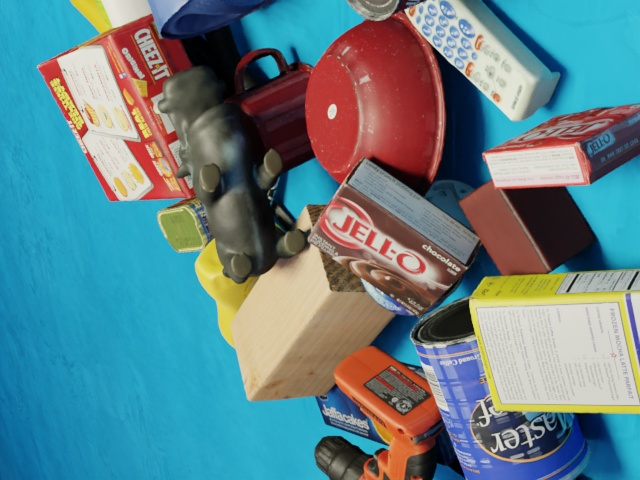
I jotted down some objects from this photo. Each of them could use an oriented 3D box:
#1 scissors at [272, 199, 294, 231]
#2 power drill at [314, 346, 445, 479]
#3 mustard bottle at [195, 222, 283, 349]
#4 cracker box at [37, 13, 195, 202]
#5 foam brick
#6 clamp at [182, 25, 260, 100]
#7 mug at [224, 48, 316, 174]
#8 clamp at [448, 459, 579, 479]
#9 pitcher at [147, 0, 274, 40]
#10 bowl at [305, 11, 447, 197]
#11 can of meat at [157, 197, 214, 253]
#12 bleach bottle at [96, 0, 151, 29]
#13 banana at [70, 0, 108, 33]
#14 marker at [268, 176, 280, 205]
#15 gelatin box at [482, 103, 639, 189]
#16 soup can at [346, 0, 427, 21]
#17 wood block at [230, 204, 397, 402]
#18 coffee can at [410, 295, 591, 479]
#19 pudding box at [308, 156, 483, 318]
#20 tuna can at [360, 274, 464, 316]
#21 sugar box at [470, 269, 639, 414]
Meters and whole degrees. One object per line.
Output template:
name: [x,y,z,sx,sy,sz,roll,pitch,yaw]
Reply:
scissors: [-0.007,0.001,1.075,0.202,0.016,0.096,59,150,6]
power drill: [0.057,0.188,0.967,0.185,0.057,0.188,31,141,38]
mustard bottle: [-0.065,0.068,1.135,0.058,0.096,0.191,38,155,37]
cracker box: [-0.181,-0.125,1.049,0.214,0.072,0.164,2,121,59]
foam brick: [0.150,-0.013,0.773,0.078,0.052,0.051,60,151,6]
clamp: [-0.093,-0.160,1.055,0.171,0.039,0.120,66,164,-4]
mug: [-0.041,-0.115,0.963,0.093,0.081,0.117,12,125,54]
clamp: [0.189,0.250,0.951,0.210,0.036,0.164,-15,101,61]
pitcher: [-0.121,-0.301,0.903,0.149,0.144,0.243,-27,88,49]
bowl: [0.033,-0.100,0.837,0.162,0.055,0.162,25,118,60]
can of meat: [-0.118,-0.027,1.158,0.102,0.083,0.057,-6,110,60]
bleach bottle: [-0.173,-0.177,1.130,0.103,0.068,0.251,-136,26,-69]
banana: [-0.234,-0.234,1.216,0.198,0.037,0.070,53,150,16]
marker: [-0.056,-0.044,1.091,0.020,0.020,0.121,46,137,26]
gelatin box: [0.162,-0.060,0.690,0.089,0.073,0.030,0,113,58]
soup can: [0.067,-0.193,0.701,0.069,0.102,0.068,38,143,36]
wood block: [-0.002,0.062,0.988,0.206,0.090,0.091,-56,43,48]
coffee can: [0.143,0.121,0.846,0.103,0.102,0.140,-3,112,59]
pudding box: [0.055,-0.001,0.816,0.113,0.039,0.090,33,147,0]
tuna can: [0.075,0.019,0.886,0.086,0.086,0.034,55,152,13]
sugar box: [0.195,0.068,0.714,0.176,0.048,0.093,-5,113,31]
